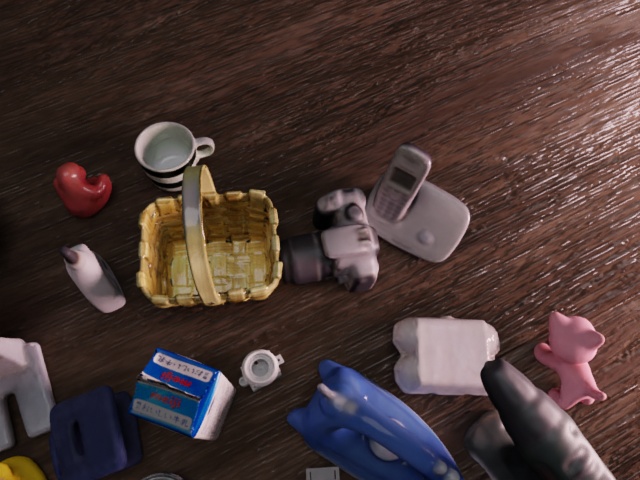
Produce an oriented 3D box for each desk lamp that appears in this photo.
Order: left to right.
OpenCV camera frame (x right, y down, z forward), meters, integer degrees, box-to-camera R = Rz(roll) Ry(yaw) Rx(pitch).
[{"bbox_3d":[-0.409,0.137,0.672,0.118,0.213,0.203,-23,73,-11],"label":"desk lamp"}]

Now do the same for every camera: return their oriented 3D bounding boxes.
[{"bbox_3d":[0.007,0.003,0.811,0.137,0.101,0.143,-9,71,-7],"label":"camera"}]

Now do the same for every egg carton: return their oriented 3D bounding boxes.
[{"bbox_3d":[0.173,0.158,0.783,0.150,0.069,0.107,1,70,-4],"label":"egg carton"}]

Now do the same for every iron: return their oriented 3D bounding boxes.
[{"bbox_3d":[0.090,0.249,0.706,0.258,0.141,0.119,31,71,7],"label":"iron"}]

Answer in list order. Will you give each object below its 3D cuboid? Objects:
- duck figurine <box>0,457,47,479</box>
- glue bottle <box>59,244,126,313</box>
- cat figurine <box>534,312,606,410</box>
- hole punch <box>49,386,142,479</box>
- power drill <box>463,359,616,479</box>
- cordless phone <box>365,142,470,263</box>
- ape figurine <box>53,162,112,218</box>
[{"bbox_3d":[-0.372,0.312,0.679,0.077,0.086,0.104,-15,72,-9],"label":"duck figurine"},{"bbox_3d":[-0.299,0.040,0.737,0.037,0.173,0.078,-27,74,-13],"label":"glue bottle"},{"bbox_3d":[0.344,0.158,0.770,0.067,0.118,0.128,-13,71,-8],"label":"cat figurine"},{"bbox_3d":[-0.283,0.245,0.707,0.101,0.091,0.108,-17,72,-10],"label":"hole punch"},{"bbox_3d":[0.249,0.248,0.682,0.076,0.208,0.229,-40,77,-16],"label":"power drill"},{"bbox_3d":[0.143,-0.054,0.797,0.147,0.185,0.094,26,70,6],"label":"cordless phone"},{"bbox_3d":[-0.346,-0.079,0.820,0.078,0.092,0.076,15,70,2],"label":"ape figurine"}]
